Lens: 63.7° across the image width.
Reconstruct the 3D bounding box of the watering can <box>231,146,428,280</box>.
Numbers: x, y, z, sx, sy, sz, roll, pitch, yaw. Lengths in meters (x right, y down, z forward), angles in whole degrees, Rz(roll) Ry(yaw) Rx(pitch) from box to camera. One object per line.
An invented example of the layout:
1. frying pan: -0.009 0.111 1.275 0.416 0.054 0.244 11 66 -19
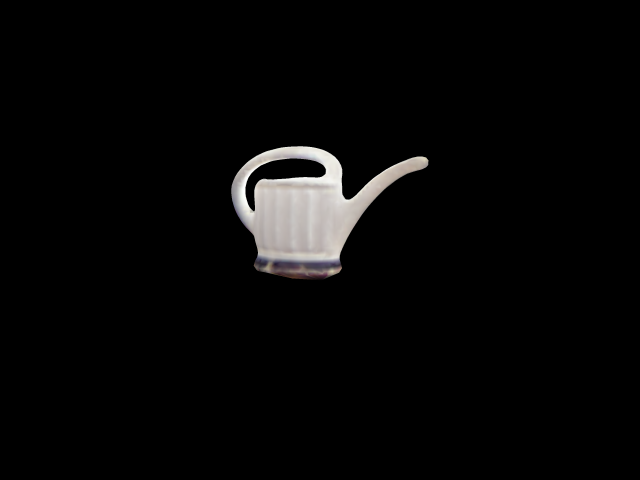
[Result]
1. watering can: 0.003 -0.043 0.850 0.347 0.223 0.104 3 6 24
